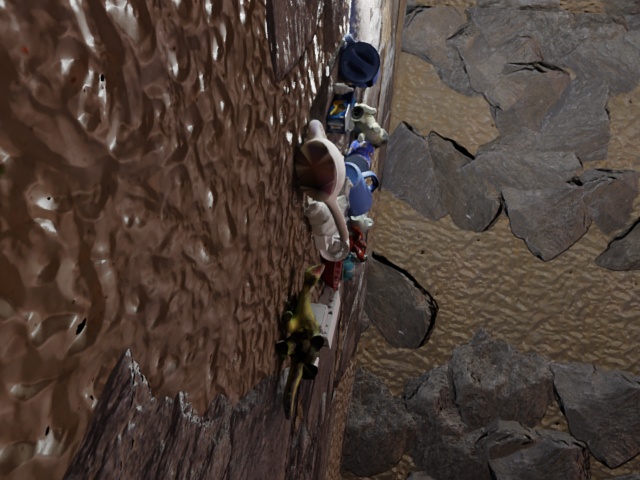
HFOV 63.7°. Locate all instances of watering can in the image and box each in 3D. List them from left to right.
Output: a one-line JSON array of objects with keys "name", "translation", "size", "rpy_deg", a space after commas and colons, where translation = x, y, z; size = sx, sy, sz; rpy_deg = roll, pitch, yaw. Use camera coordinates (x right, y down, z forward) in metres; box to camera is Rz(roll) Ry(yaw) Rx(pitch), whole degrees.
[{"name": "watering can", "translation": [0.019, -0.145, 1.354], "size": [0.226, 0.104, 0.346], "rpy_deg": [-39, 116, -74]}]

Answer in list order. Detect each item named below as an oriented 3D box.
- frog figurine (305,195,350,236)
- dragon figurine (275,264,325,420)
[{"name": "frog figurine", "translation": [0.005, -0.076, 1.509], "size": [0.160, 0.124, 0.135], "rpy_deg": [-5, 115, -42]}, {"name": "dragon figurine", "translation": [-0.049, 0.257, 1.415], "size": [0.247, 0.122, 0.404], "rpy_deg": [-77, 180, -70]}]
